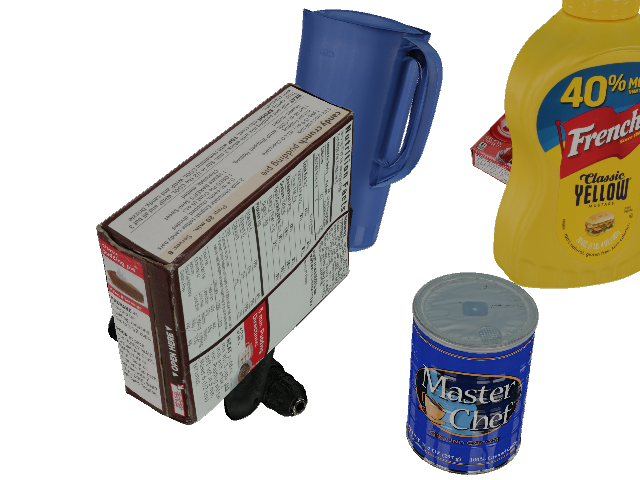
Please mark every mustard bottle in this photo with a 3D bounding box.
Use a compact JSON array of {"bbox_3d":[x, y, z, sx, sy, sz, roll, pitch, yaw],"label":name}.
[{"bbox_3d":[0.151,-0.068,0.602,0.096,0.192,0.058,-7,28,-11],"label":"mustard bottle"}]

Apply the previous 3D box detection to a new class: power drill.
[{"bbox_3d":[-0.058,0.082,1.185,0.185,0.188,0.057,28,11,41],"label":"power drill"}]

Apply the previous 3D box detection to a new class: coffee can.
[{"bbox_3d":[0.127,0.113,0.910,0.103,0.140,0.103,0,33,0],"label":"coffee can"}]

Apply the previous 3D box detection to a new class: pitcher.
[{"bbox_3d":[0.035,-0.113,1.112,0.145,0.243,0.149,10,16,-2],"label":"pitcher"}]

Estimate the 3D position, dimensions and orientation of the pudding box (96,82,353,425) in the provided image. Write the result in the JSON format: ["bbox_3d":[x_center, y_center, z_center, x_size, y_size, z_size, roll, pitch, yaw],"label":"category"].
[{"bbox_3d":[-0.032,0.004,0.419,0.039,0.090,0.113,24,47,25],"label":"pudding box"}]

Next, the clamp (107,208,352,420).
[{"bbox_3d":[-0.034,0.030,0.646,0.120,0.171,0.039,39,-17,34],"label":"clamp"}]

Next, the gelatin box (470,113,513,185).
[{"bbox_3d":[0.191,-0.079,0.956,0.089,0.073,0.030,34,-23,28],"label":"gelatin box"}]
